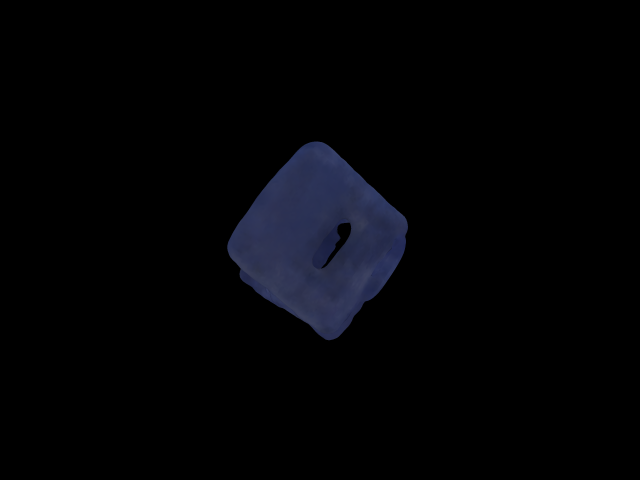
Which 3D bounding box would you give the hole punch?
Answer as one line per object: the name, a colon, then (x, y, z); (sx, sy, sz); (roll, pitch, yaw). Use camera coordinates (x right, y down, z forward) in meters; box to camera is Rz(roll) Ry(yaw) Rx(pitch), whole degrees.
hole punch: (0.004, 0.001, 0.400); (0.101, 0.091, 0.109); (33, 74, 11)
